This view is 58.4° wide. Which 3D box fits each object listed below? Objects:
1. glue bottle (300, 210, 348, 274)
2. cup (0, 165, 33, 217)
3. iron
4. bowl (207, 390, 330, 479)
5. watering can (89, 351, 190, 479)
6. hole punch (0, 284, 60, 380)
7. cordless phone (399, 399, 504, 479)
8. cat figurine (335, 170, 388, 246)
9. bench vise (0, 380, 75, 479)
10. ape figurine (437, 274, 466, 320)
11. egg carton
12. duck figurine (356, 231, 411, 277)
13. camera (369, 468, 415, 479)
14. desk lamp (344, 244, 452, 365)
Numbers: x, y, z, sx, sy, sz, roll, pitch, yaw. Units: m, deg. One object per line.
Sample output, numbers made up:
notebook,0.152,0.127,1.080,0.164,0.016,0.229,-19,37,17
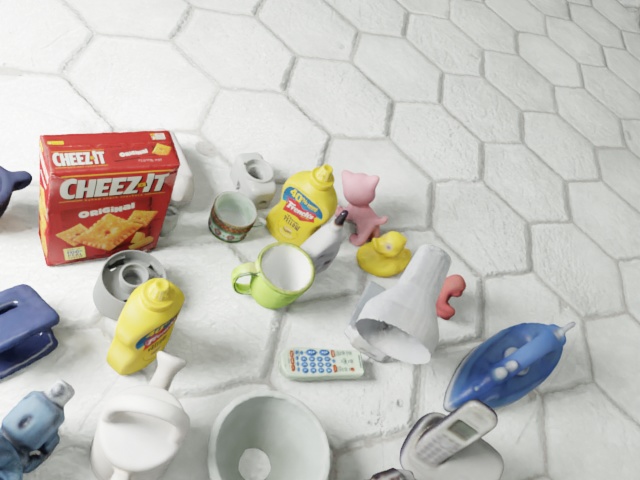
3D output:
glue bottle,0.009,0.003,0.946,0.078,0.173,0.037,-16,65,-35
cup,-0.464,-0.056,0.798,0.118,0.095,0.091,-22,69,-37
iron,0.331,0.213,0.982,0.259,0.141,0.118,-21,68,-36
bowl,-0.075,0.291,0.761,0.168,0.074,0.167,14,52,-18
watering can,-0.207,0.214,0.669,0.101,0.194,0.172,6,55,-23
hole punch,-0.397,0.107,0.717,0.109,0.091,0.101,-32,75,-39
cordless phone,0.215,0.304,0.828,0.147,0.185,0.094,32,49,-3
cat figurine,0.082,-0.070,1.073,0.067,0.117,0.127,-20,68,-36
bench vise,-0.348,0.212,0.581,0.121,0.219,0.207,25,49,-9
ape figurine,0.233,0.096,1.048,0.076,0.092,0.078,33,49,-2
egg carton,-0.274,-0.120,0.958,0.107,0.069,0.150,-14,64,-34
duck figurine,0.129,0.018,1.055,0.105,0.086,0.077,5,55,-24
camera,0.083,0.386,0.757,0.143,0.100,0.136,-7,60,-31
desk lamp,0.121,0.111,0.899,0.118,0.213,0.203,32,49,-2
